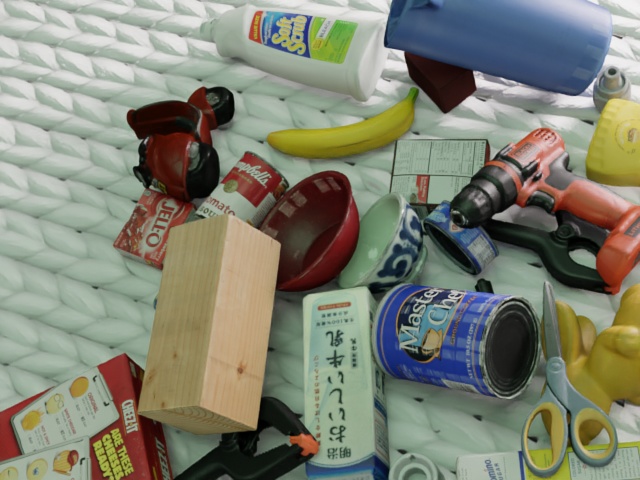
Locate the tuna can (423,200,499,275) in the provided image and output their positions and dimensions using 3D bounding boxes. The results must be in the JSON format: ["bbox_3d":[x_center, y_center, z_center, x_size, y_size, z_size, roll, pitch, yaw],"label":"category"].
[{"bbox_3d":[0.153,-0.002,1.169,0.033,0.086,0.086,-44,61,-7],"label":"tuna can"}]

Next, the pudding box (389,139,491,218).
[{"bbox_3d":[0.139,-0.071,1.236,0.113,0.039,0.090,3,64,14],"label":"pudding box"}]

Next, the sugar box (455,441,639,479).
[{"bbox_3d":[0.223,0.232,1.026,0.176,0.093,0.048,-5,61,12],"label":"sugar box"}]

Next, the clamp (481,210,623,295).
[{"bbox_3d":[0.254,0.001,1.166,0.120,0.039,0.172,-33,57,-3],"label":"clamp"}]

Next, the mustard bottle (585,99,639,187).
[{"bbox_3d":[0.395,-0.089,1.163,0.192,0.058,0.096,17,70,22],"label":"mustard bottle"}]

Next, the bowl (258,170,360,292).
[{"bbox_3d":[-0.008,0.001,1.205,0.162,0.055,0.162,-34,35,28],"label":"bowl"}]

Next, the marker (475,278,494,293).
[{"bbox_3d":[0.192,0.095,1.147,0.020,0.020,0.121,-19,60,5],"label":"marker"}]

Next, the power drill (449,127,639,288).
[{"bbox_3d":[0.250,-0.031,1.114,0.188,0.057,0.184,36,53,22],"label":"power drill"}]

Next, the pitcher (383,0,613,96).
[{"bbox_3d":[0.201,-0.252,1.228,0.242,0.145,0.149,17,55,-8],"label":"pitcher"}]

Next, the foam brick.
[{"bbox_3d":[0.146,-0.204,1.293,0.051,0.053,0.078,-35,60,-5],"label":"foam brick"}]

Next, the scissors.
[{"bbox_3d":[0.243,0.133,1.016,0.096,0.016,0.201,8,61,19],"label":"scissors"}]

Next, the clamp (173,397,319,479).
[{"bbox_3d":[-0.086,0.200,1.122,0.210,0.036,0.164,-13,55,38],"label":"clamp"}]

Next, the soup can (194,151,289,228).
[{"bbox_3d":[-0.094,-0.046,1.269,0.069,0.068,0.102,32,76,27],"label":"soup can"}]

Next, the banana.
[{"bbox_3d":[0.033,-0.130,1.299,0.198,0.037,0.069,-16,38,5],"label":"banana"}]

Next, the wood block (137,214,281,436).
[{"bbox_3d":[-0.112,0.089,1.110,0.090,0.090,0.206,-12,60,37],"label":"wood block"}]

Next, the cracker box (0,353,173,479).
[{"bbox_3d":[-0.272,0.243,1.150,0.214,0.072,0.164,-26,53,8],"label":"cracker box"}]

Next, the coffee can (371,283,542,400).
[{"bbox_3d":[0.137,0.101,1.083,0.141,0.102,0.102,5,62,45],"label":"coffee can"}]

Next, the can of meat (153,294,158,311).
[{"bbox_3d":[-0.130,0.073,1.225,0.102,0.057,0.084,-43,59,-9],"label":"can of meat"}]

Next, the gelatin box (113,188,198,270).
[{"bbox_3d":[-0.199,-0.013,1.302,0.073,0.030,0.089,20,70,23],"label":"gelatin box"}]

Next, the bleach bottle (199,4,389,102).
[{"bbox_3d":[-0.044,-0.246,1.362,0.251,0.068,0.102,13,66,23],"label":"bleach bottle"}]
